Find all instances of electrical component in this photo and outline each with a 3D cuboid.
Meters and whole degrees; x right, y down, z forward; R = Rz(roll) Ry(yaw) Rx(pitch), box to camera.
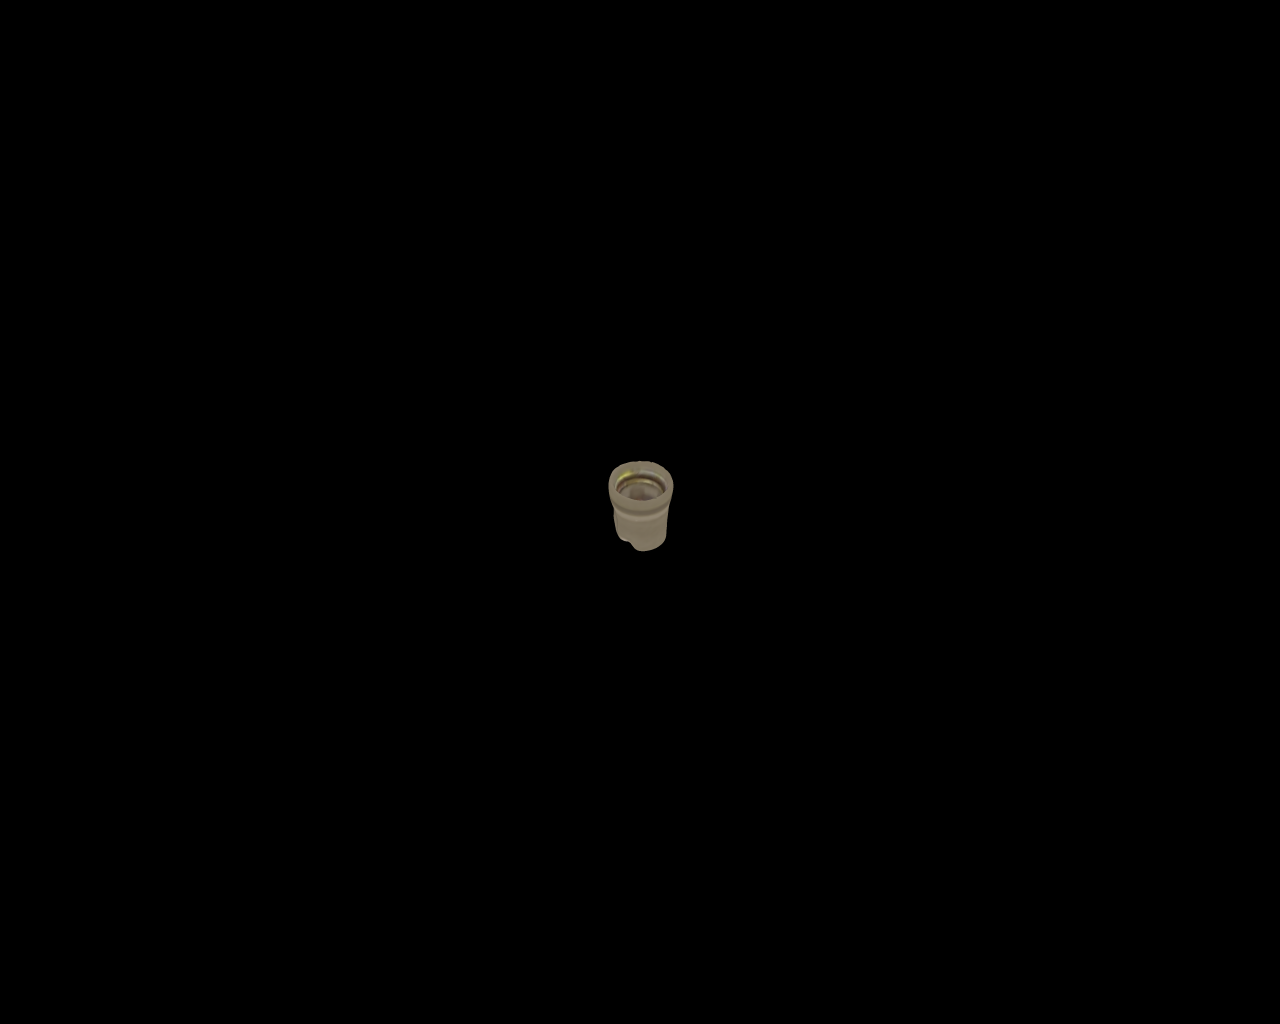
[{"bbox_3d":[0.001,-0.003,0.650,0.040,0.046,0.040,0,42,0],"label":"electrical component"}]
